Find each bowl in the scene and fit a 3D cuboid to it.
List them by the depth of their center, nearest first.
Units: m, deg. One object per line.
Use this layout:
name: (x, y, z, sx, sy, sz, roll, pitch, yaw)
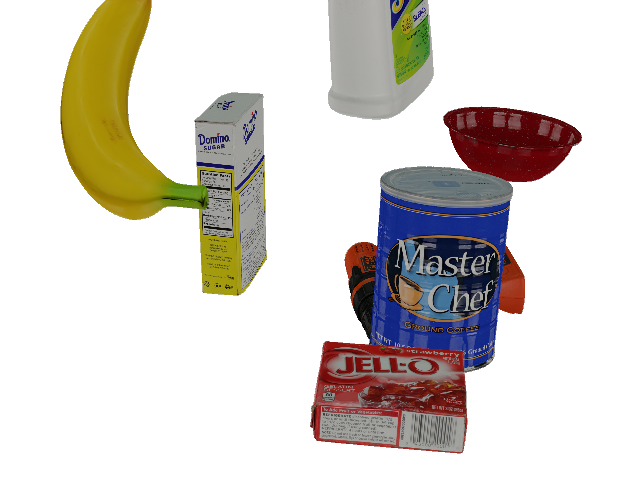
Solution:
bowl: (0.221, -0.110, 1.254, 0.162, 0.055, 0.162, 5, 23, -2)

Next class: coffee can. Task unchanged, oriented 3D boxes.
coffee can: (0.094, 0.021, 0.846, 0.103, 0.140, 0.103, 3, 17, -1)

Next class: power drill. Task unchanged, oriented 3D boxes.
power drill: (0.125, 0.052, 1.175, 0.187, 0.057, 0.184, -3, 29, -5)

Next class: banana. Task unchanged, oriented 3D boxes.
banana: (-0.114, -0.076, 0.606, 0.069, 0.198, 0.037, -14, -38, -8)

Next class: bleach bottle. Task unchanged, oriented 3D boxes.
bleach bottle: (0.040, -0.227, 0.823, 0.068, 0.251, 0.102, 13, 37, 28)

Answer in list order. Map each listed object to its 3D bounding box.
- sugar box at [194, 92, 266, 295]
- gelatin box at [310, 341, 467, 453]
sugar box: (-0.084, -0.045, 1.020, 0.048, 0.176, 0.093, 4, 25, 13)
gelatin box: (0.042, 0.091, 0.638, 0.089, 0.030, 0.073, 4, 24, 4)
